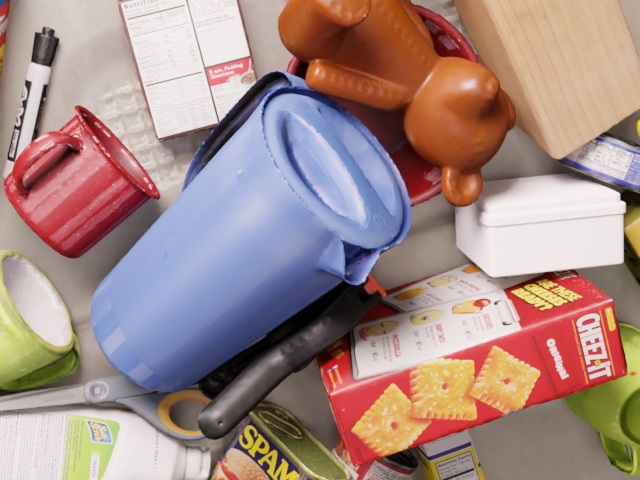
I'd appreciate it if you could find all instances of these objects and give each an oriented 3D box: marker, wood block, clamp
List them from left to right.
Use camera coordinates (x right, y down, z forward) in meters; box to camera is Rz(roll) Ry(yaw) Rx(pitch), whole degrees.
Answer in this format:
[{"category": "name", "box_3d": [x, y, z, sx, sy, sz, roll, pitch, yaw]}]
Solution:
[{"category": "marker", "box_3d": [-0.221, -0.104, 0.819, 0.020, 0.020, 0.121, 14, 101, -11]}, {"category": "clamp", "box_3d": [-0.029, 0.082, 0.815, 0.171, 0.120, 0.039, -36, 105, -9]}, {"category": "wood block", "box_3d": [0.157, -0.174, 0.784, 0.090, 0.091, 0.206, -33, 125, 1]}]

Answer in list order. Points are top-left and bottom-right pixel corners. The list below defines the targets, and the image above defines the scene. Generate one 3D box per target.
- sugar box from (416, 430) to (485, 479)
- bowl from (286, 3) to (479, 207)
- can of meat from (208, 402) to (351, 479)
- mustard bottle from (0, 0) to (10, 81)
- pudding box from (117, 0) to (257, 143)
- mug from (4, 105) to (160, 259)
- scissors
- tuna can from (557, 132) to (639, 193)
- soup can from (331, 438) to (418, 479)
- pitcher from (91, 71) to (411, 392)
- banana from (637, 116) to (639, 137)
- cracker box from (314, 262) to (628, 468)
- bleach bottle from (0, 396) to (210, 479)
[{"category": "sugar box", "box_3d": [0.112, 0.198, 0.899, 0.048, 0.093, 0.176, -22, 105, -2]}, {"category": "bowl", "box_3d": [0.046, -0.106, 0.835, 0.162, 0.055, 0.162, -2, 104, -7]}, {"category": "can of meat", "box_3d": [-0.038, 0.197, 0.877, 0.057, 0.102, 0.084, 17, 109, -52]}, {"category": "mustard bottle", "box_3d": [-0.250, -0.158, 0.762, 0.058, 0.096, 0.192, 9, 102, -9]}, {"category": "pudding box", "box_3d": [-0.098, -0.140, 0.817, 0.090, 0.039, 0.113, -14, 103, -3]}, {"category": "mug", "box_3d": [-0.184, -0.043, 0.790, 0.081, 0.117, 0.093, -40, 68, 3]}, {"category": "scissors", "box_3d": [-0.162, 0.136, 0.845, 0.201, 0.016, 0.096, -21, 78, -23]}, {"category": "tuna can", "box_3d": [0.235, -0.065, 0.855, 0.086, 0.086, 0.034, 17, 103, -11]}, {"category": "soup can", "box_3d": [0.028, 0.214, 0.904, 0.068, 0.068, 0.102, 30, 98, -13]}, {"category": "pitcher", "box_3d": [-0.063, 0.002, 0.779, 0.145, 0.149, 0.243, 46, 123, -7]}, {"category": "banana", "box_3d": [0.300, -0.132, 0.847, 0.037, 0.070, 0.197, 37, 65, 5]}, {"category": "cracker box", "box_3d": [0.105, 0.084, 0.833, 0.213, 0.164, 0.072, -17, 107, -3]}, {"category": "bleach bottle", "box_3d": [-0.213, 0.179, 0.850, 0.250, 0.068, 0.102, 7, 69, -15]}]
